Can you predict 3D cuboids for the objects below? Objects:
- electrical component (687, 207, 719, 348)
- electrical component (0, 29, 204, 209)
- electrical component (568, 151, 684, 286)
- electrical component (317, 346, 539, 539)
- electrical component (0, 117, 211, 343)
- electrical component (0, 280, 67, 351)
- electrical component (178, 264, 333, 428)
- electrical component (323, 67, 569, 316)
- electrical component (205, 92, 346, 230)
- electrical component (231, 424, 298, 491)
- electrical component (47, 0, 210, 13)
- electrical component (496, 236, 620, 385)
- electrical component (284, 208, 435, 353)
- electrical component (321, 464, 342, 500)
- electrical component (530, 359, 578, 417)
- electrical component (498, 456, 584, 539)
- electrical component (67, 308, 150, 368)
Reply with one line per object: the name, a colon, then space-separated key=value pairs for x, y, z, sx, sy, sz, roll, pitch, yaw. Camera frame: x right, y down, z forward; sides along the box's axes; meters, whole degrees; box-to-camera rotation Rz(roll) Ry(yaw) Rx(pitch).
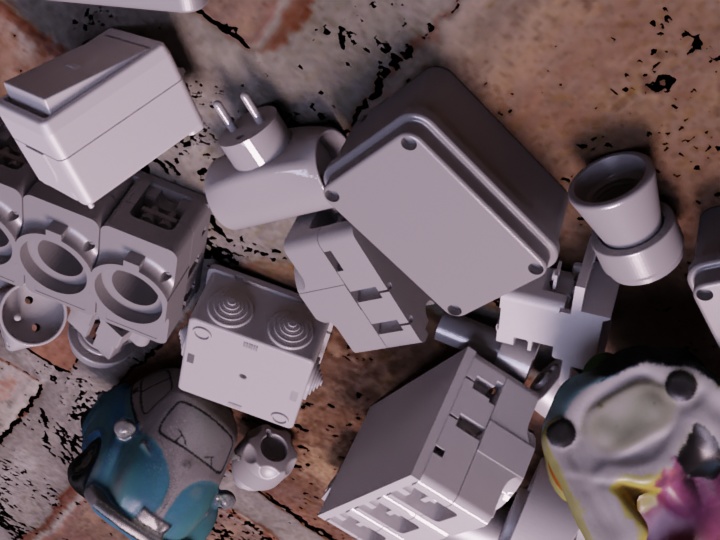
electrical component: x=0.222 y=0.021 z=0.545 sx=0.078 sy=0.057 sz=0.113 roll=-14 pitch=125 yaw=34
electrical component: x=-0.135 y=-0.090 z=0.575 sx=0.062 sy=0.096 sz=0.061 roll=25 pitch=147 yaw=45
electrical component: x=0.136 y=-0.026 z=0.547 sx=0.045 sy=0.045 sz=0.055 roll=-11 pitch=127 yaw=32
electrical component: x=0.043 y=0.120 z=0.675 sx=0.062 sy=0.089 sz=0.150 roll=33 pitch=150 yaw=-9
electrical component: x=-0.178 y=-0.022 z=0.678 sx=0.150 sy=0.061 sz=0.089 roll=21 pitch=137 yaw=3
electrical component: x=-0.231 y=0.013 z=0.740 sx=0.077 sy=0.043 sz=0.079 roll=170 pitch=86 yaw=-70
electrical component: x=-0.070 y=0.053 z=0.712 sx=0.100 sy=0.048 sz=0.099 roll=20 pitch=139 yaw=0
electrical component: x=0.046 y=-0.038 z=0.566 sx=0.113 sy=0.057 sz=0.078 roll=42 pitch=134 yaw=-18
electrical component: x=-0.052 y=-0.064 z=0.595 sx=0.077 sy=0.043 sz=0.079 roll=-11 pitch=126 yaw=32
electrical component: x=-0.077 y=0.146 z=0.810 sx=0.043 sy=0.043 sz=0.062 roll=32 pitch=138 yaw=-8
electrical component: x=-0.113 y=-0.164 z=0.499 sx=0.113 sy=0.078 sz=0.057 roll=9 pitch=132 yaw=16
electrical component: x=0.111 y=0.021 z=0.607 sx=0.064 sy=0.042 sz=0.081 roll=13 pitch=135 yaw=14
electrical component: x=0.000 y=0.000 z=0.629 sx=0.056 sy=0.050 sz=0.089 roll=-12 pitch=126 yaw=32
electrical component: x=0.010 y=0.160 z=0.784 sx=0.055 sy=0.048 sz=0.066 roll=34 pitch=137 yaw=1
electrical component: x=0.135 y=0.086 z=0.660 sx=0.065 sy=0.044 sz=0.044 roll=38 pitch=135 yaw=-8
electrical component: x=0.128 y=0.175 z=0.711 sx=0.064 sy=0.099 sz=0.099 roll=23 pitch=137 yaw=11
electrical component: x=-0.174 y=0.036 z=0.743 sx=0.066 sy=0.048 sz=0.055 roll=42 pitch=136 yaw=6
